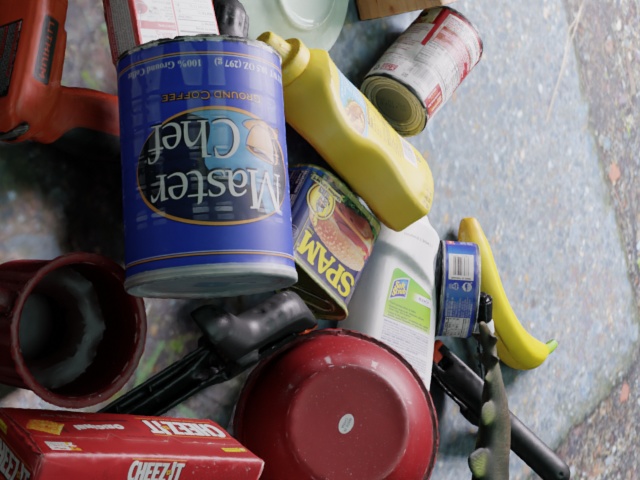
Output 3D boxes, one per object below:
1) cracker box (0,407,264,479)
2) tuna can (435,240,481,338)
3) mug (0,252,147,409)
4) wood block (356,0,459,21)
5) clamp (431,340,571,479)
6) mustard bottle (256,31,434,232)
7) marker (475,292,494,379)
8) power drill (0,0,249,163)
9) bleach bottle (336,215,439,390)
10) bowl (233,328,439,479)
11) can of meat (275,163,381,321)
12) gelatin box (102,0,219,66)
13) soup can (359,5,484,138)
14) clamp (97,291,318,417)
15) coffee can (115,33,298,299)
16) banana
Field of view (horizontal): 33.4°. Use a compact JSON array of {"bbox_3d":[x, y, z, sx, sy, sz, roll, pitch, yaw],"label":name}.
[{"bbox_3d":[-0.147,0.214,0.653,0.163,0.072,0.214,13,100,-44],"label":"cracker box"},{"bbox_3d":[0.120,0.043,0.941,0.086,0.034,0.086,5,89,-88],"label":"tuna can"},{"bbox_3d":[-0.176,0.049,0.652,0.117,0.082,0.093,28,71,-40],"label":"mug"},{"bbox_3d":[0.070,-0.297,0.880,0.090,0.090,0.206,-27,109,-42],"label":"wood block"},{"bbox_3d":[0.148,0.154,0.979,0.039,0.120,0.171,-46,103,-14],"label":"clamp"},{"bbox_3d":[0.014,-0.093,0.836,0.191,0.058,0.096,44,24,-35],"label":"mustard bottle"},{"bbox_3d":[0.156,0.101,1.003,0.020,0.020,0.121,-36,129,-38],"label":"marker"},{"bbox_3d":[-0.127,-0.107,0.714,0.187,0.057,0.184,21,71,-42],"label":"power drill"},{"bbox_3d":[0.060,0.080,0.899,0.102,0.068,0.251,26,71,-41],"label":"bleach bottle"},{"bbox_3d":[0.017,0.142,0.801,0.162,0.055,0.162,2,75,-8],"label":"bowl"},{"bbox_3d":[-0.005,0.001,0.837,0.102,0.058,0.084,46,58,-36],"label":"can of meat"},{"bbox_3d":[-0.105,-0.155,0.684,0.073,0.030,0.089,-9,86,-50],"label":"gelatin box"},{"bbox_3d":[0.087,-0.145,0.915,0.102,0.069,0.068,-51,124,-30],"label":"soup can"},{"bbox_3d":[-0.062,0.072,0.740,0.209,0.165,0.036,-23,74,-49],"label":"clamp"},{"bbox_3d":[-0.069,-0.040,0.644,0.102,0.103,0.140,5,77,-44],"label":"coffee can"},{"bbox_3d":[0.174,0.067,1.030,0.197,0.037,0.069,54,38,-32],"label":"banana"}]
